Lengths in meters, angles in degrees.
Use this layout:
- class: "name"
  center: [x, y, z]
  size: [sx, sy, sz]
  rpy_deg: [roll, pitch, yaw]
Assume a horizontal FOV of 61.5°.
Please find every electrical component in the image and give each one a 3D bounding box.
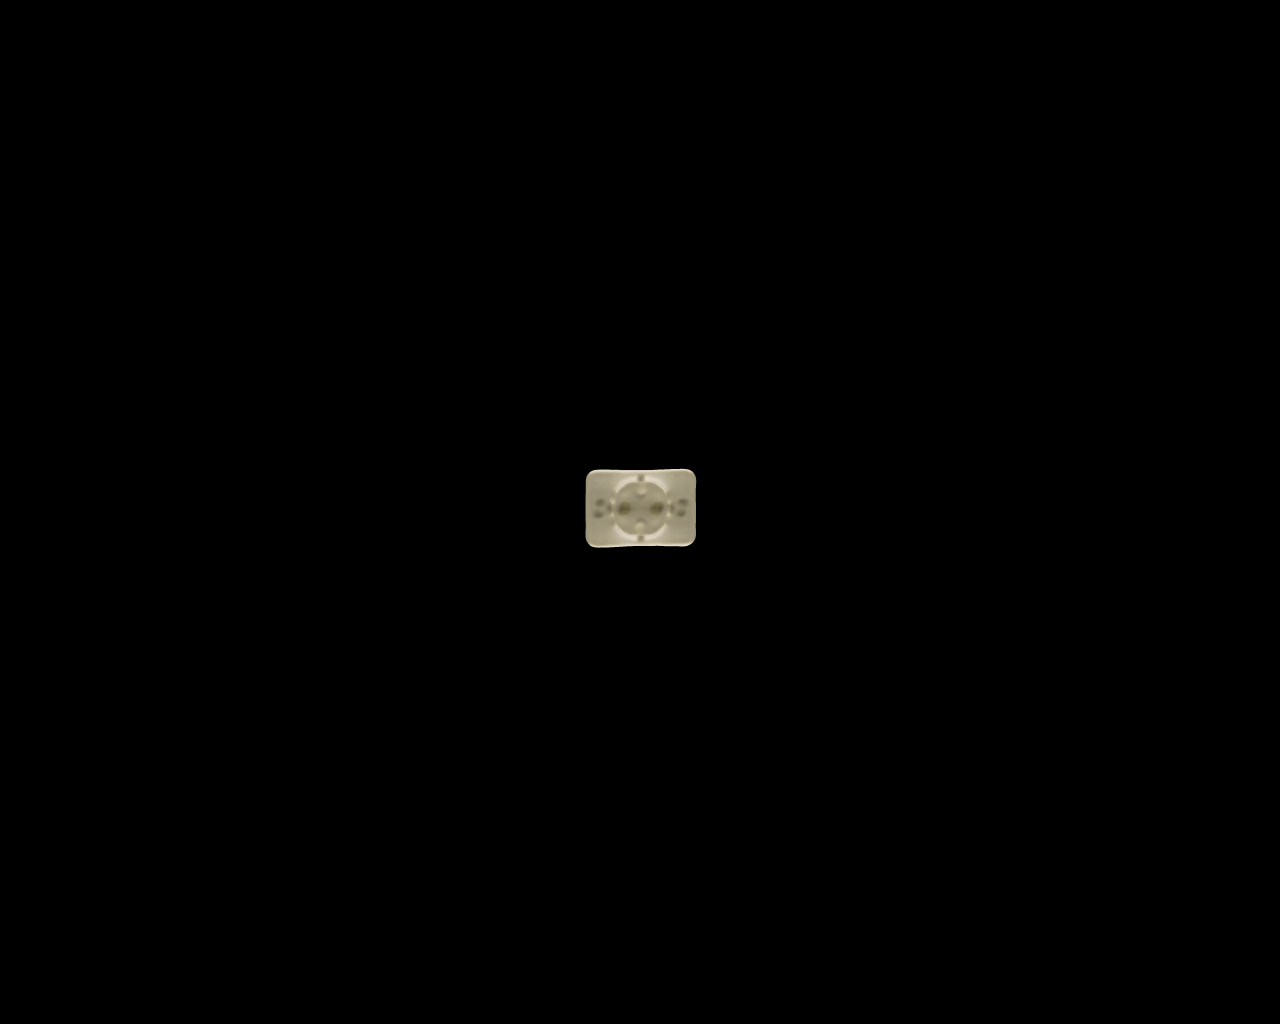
- class: "electrical component"
  center: [0.001, -0.003, 0.650]
  size: [0.066, 0.047, 0.077]
  rpy_deg: [0, 0, 0]
